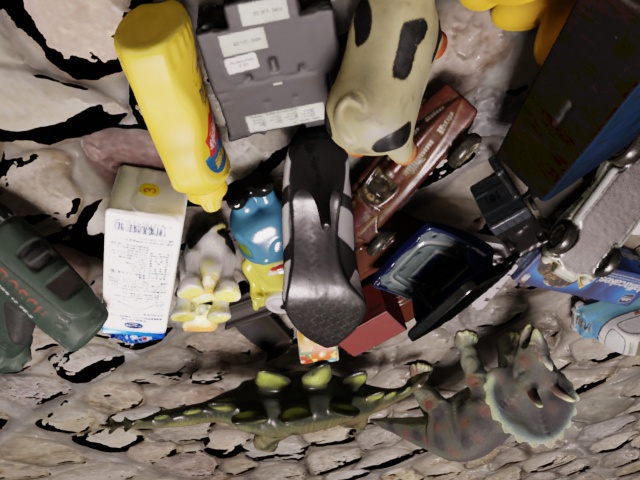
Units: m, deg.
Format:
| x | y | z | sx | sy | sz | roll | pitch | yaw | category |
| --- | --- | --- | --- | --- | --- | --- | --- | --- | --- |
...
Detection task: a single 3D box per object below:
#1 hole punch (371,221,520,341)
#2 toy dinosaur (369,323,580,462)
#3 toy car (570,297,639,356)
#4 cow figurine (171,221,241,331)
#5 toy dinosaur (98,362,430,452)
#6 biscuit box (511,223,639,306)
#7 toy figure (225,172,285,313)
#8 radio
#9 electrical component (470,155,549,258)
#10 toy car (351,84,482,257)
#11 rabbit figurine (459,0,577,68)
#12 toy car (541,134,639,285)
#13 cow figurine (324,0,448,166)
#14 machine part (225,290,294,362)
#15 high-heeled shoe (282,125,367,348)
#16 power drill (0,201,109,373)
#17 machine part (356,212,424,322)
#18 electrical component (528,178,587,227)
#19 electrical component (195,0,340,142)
| x | y | z | sx | sy | sz | roll | pitch | yaw | category |
| --- | --- | --- | --- | --- | --- | --- | --- | --- | --- |
| 0.135 | 0.042 | 0.606 | 0.115 | 0.092 | 0.142 | -5 | 140 | -51 | hole punch |
| 0.229 | 0.265 | 0.828 | 0.131 | 0.192 | 0.404 | 21 | 127 | -24 | toy dinosaur |
| 0.456 | 0.113 | 0.775 | 0.162 | 0.103 | 0.109 | -16 | 134 | 4 | toy car |
| -0.139 | 0.049 | 0.638 | 0.068 | 0.098 | 0.167 | 5 | 152 | -18 | cow figurine |
| -0.058 | 0.238 | 0.779 | 0.472 | 0.105 | 0.198 | -9 | 154 | -9 | toy dinosaur |
| 0.341 | 0.034 | 0.708 | 0.202 | 0.059 | 0.062 | 12 | 131 | -20 | biscuit box |
| -0.050 | 0.005 | 0.606 | 0.082 | 0.089 | 0.179 | -9 | 127 | 15 | toy figure |
| 0.244 | -0.133 | 0.442 | 0.131 | 0.073 | 0.229 | -33 | 162 | -11 | radio |
| 0.206 | -0.039 | 0.605 | 0.048 | 0.075 | 0.119 | -33 | 134 | 22 | electrical component |
| 0.075 | -0.066 | 0.547 | 0.089 | 0.053 | 0.202 | 47 | 125 | 9 | toy car |
| 0.200 | -0.215 | 0.408 | 0.173 | 0.122 | 0.162 | -10 | 141 | -26 | rabbit figurine |
| 0.327 | -0.040 | 0.598 | 0.073 | 0.056 | 0.201 | 28 | 110 | -3 | toy car |
| 0.054 | -0.162 | 0.418 | 0.086 | 0.127 | 0.194 | 19 | 97 | 19 | cow figurine |
| -0.081 | 0.114 | 0.739 | 0.084 | 0.039 | 0.138 | -24 | 132 | 8 | machine part |
| -0.001 | -0.002 | 0.566 | 0.086 | 0.145 | 0.248 | -4 | 138 | -5 | high-heeled shoe |
| -0.354 | 0.049 | 0.588 | 0.232 | 0.086 | 0.207 | 42 | 120 | -9 | power drill |
| 0.079 | 0.044 | 0.681 | 0.179 | 0.056 | 0.179 | -5 | 135 | -5 | machine part |
| 0.281 | -0.055 | 0.637 | 0.063 | 0.021 | 0.094 | -29 | 133 | 19 | electrical component |
| -0.040 | -0.160 | 0.459 | 0.115 | 0.058 | 0.134 | -11 | 135 | -1 | electrical component |
